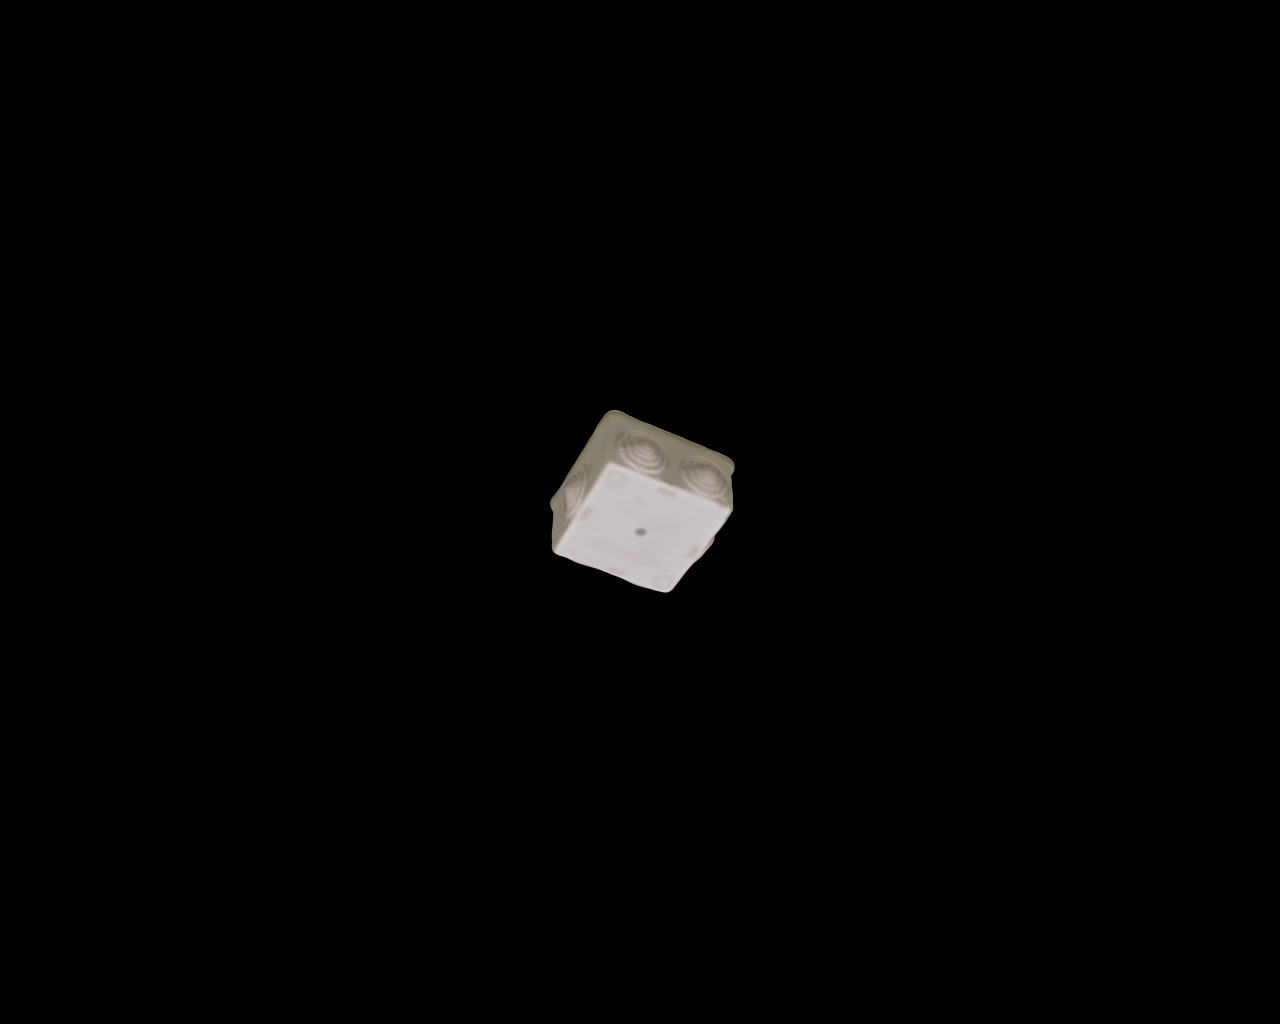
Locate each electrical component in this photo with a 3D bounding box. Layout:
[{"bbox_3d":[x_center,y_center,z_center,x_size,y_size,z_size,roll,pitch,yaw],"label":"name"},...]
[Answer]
[{"bbox_3d":[0.001,-0.003,0.650,0.100,0.099,0.048,22,38,-18],"label":"electrical component"}]
